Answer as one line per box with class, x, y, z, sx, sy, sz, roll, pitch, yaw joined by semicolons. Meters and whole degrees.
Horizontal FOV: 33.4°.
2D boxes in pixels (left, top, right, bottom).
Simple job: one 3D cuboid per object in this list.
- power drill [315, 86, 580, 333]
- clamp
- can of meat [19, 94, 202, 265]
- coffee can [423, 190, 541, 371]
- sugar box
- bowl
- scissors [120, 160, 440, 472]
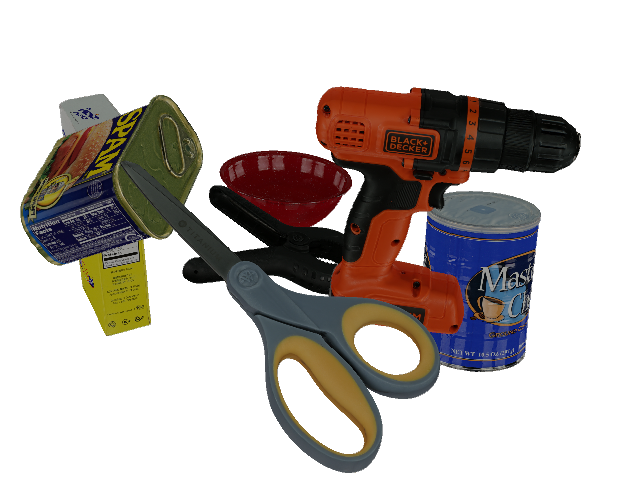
power drill;0.083;-0.021;0.783;0.184;0.188;0.057;8;33;3
clamp;-0.033;0.016;1.073;0.210;0.036;0.164;18;33;2
can of meat;-0.133;-0.037;0.676;0.084;0.057;0.102;-16;35;26
coffee can;0.145;0.036;0.987;0.103;0.140;0.103;2;20;-1
sugar box;-0.176;-0.021;0.871;0.048;0.176;0.093;-15;30;-20
bowl;-0.044;-0.056;1.303;0.162;0.055;0.162;5;26;-3
scissors;-0.016;0.020;0.533;0.096;0.202;0.016;-22;-27;-21
